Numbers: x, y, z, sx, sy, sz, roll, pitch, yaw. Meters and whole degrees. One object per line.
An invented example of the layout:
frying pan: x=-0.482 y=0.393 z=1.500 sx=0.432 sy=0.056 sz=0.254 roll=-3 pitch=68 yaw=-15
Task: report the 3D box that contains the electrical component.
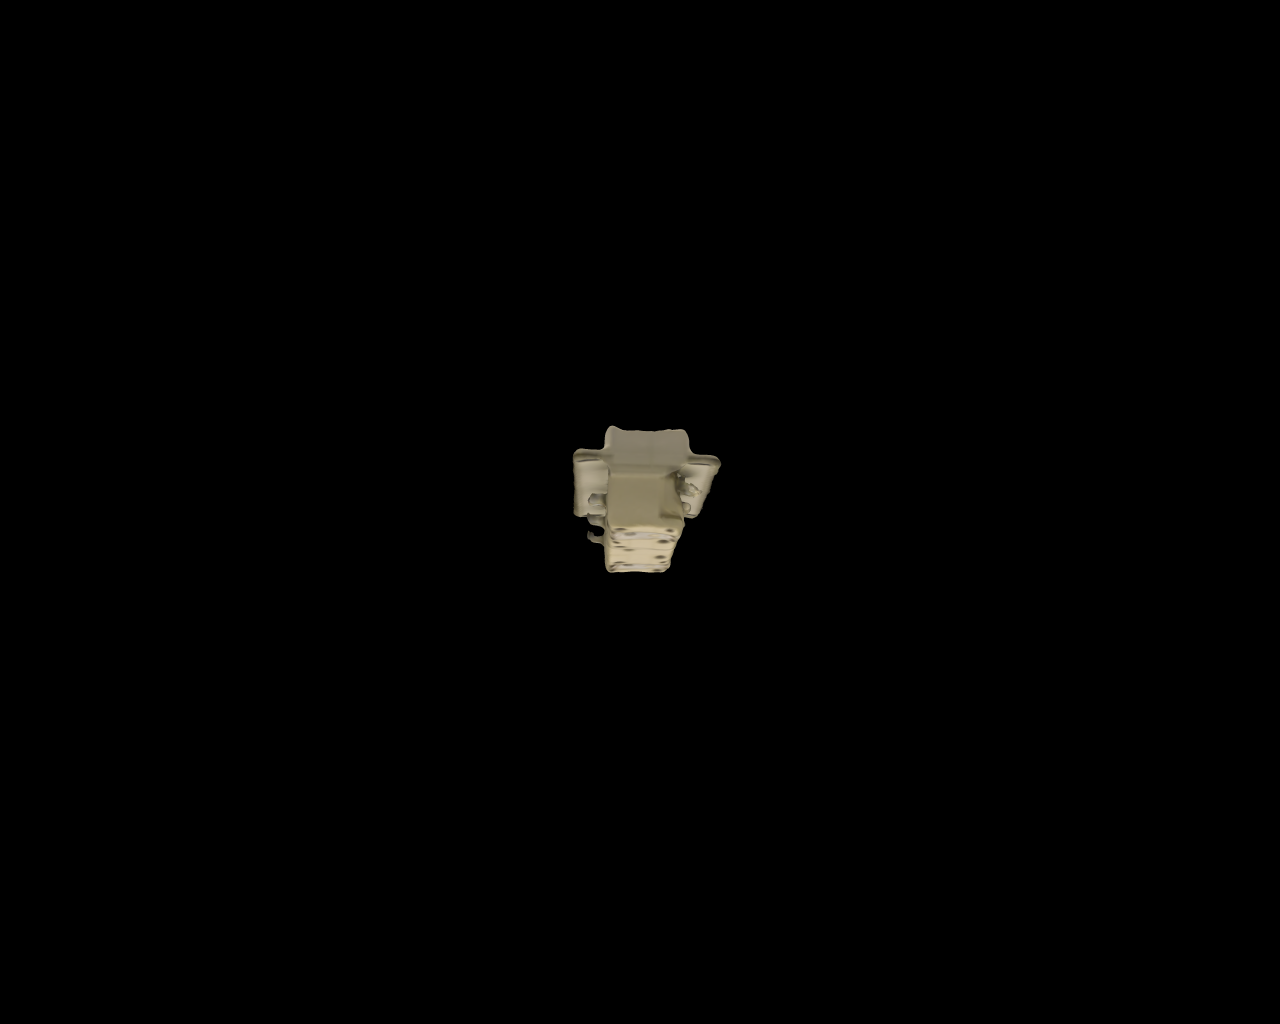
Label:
electrical component: x=0.001 y=-0.003 z=0.650 sx=0.079 sy=0.063 sz=0.121 roll=1 pitch=-15 yaw=-3
